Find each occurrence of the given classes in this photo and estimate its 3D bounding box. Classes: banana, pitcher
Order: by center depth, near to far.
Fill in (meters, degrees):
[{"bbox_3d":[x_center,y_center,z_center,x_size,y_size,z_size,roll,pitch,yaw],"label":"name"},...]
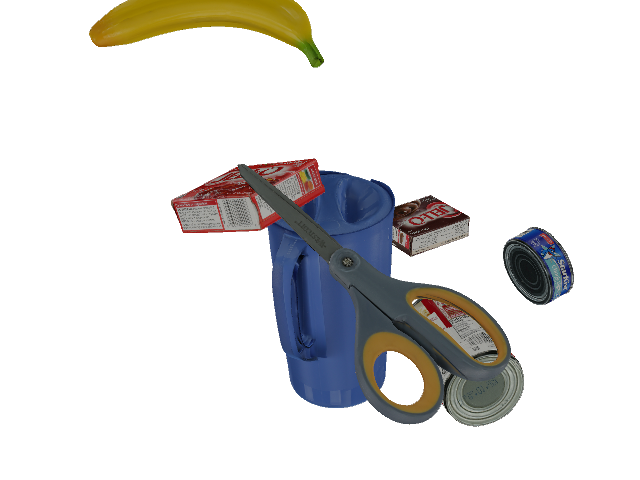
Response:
[{"bbox_3d":[-0.093,-0.189,0.902,0.198,0.069,0.037,4,-33,0],"label":"banana"},{"bbox_3d":[0.009,0.062,1.129,0.149,0.243,0.145,-13,33,-14],"label":"pitcher"}]

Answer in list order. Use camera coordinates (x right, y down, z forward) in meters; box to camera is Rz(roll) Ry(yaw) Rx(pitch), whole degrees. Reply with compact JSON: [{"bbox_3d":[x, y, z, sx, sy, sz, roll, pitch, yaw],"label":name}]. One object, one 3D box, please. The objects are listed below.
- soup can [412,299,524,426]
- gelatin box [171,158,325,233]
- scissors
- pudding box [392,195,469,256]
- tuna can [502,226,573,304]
[{"bbox_3d":[0.112,0.092,0.852,0.068,0.068,0.102,0,25,-17],"label":"soup can"},{"bbox_3d":[-0.053,-0.033,0.781,0.089,0.030,0.073,-1,22,44],"label":"gelatin box"},{"bbox_3d":[0.011,0.032,0.614,0.202,0.096,0.016,29,-31,14],"label":"scissors"},{"bbox_3d":[0.149,-0.023,1.569,0.113,0.039,0.090,-20,33,-28],"label":"pudding box"},{"bbox_3d":[0.248,0.030,1.220,0.033,0.086,0.086,-27,10,-20],"label":"tuna can"}]
